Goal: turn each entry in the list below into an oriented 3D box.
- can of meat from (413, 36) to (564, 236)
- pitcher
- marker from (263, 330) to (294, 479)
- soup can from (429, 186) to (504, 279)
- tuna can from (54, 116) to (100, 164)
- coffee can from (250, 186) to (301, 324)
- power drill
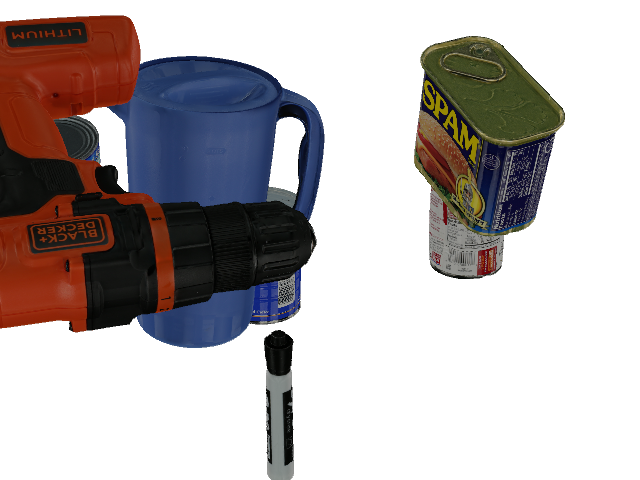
[{"bbox_3d":[0.101,-0.064,0.670,0.057,0.084,0.102,-17,48,-18],"label":"can of meat"},{"bbox_3d":[-0.097,-0.030,0.940,0.149,0.243,0.144,25,34,32],"label":"pitcher"},{"bbox_3d":[-0.027,0.111,0.710,0.020,0.121,0.020,0,32,0],"label":"marker"},{"bbox_3d":[0.132,-0.024,0.955,0.068,0.102,0.068,-1,24,0],"label":"soup can"},{"bbox_3d":[-0.258,-0.086,1.038,0.086,0.034,0.086,3,42,-3],"label":"tuna can"},{"bbox_3d":[-0.073,0.017,1.309,0.103,0.140,0.103,2,26,-1],"label":"coffee can"},{"bbox_3d":[-0.111,-0.039,0.540,0.184,0.057,0.188,-7,47,-19],"label":"power drill"}]
